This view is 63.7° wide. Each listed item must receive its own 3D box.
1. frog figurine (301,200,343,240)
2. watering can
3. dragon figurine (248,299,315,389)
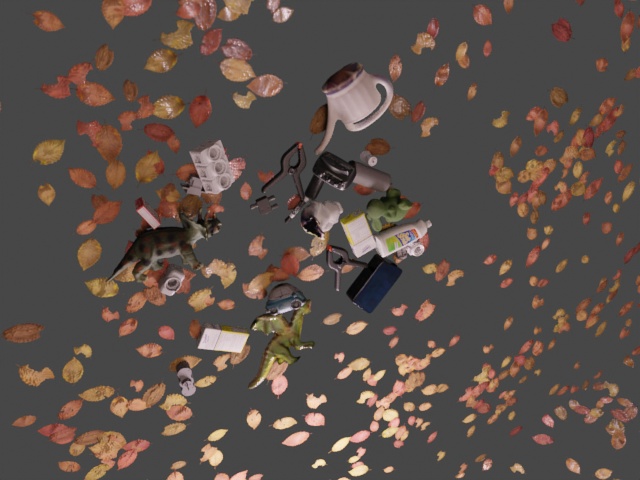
[{"bbox_3d":[0.006,-0.095,1.883,0.135,0.122,0.163,54,50,-26],"label":"frog figurine"},{"bbox_3d":[0.082,-0.449,1.732,0.347,0.106,0.220,-35,125,5],"label":"watering can"},{"bbox_3d":[-0.179,0.389,2.035,0.412,0.123,0.240,-38,107,-6],"label":"dragon figurine"}]
